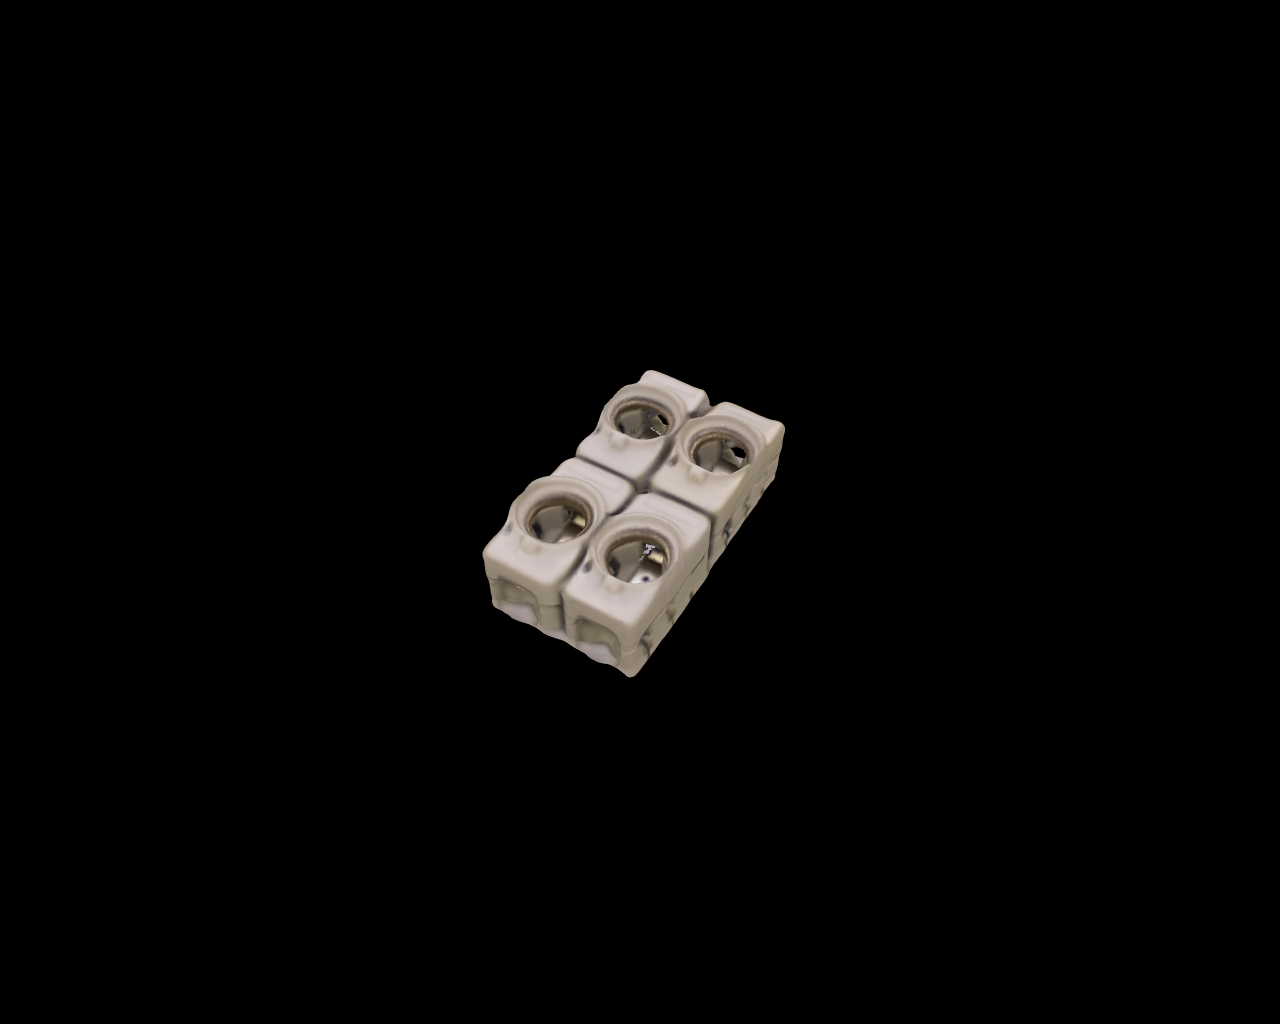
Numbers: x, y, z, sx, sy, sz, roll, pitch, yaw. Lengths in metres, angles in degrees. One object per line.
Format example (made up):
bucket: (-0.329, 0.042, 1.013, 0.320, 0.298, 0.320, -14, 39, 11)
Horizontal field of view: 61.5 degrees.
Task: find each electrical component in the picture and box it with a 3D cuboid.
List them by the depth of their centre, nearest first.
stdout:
electrical component: (0.001, -0.003, 0.650, 0.105, 0.186, 0.060, 25, -36, 20)
